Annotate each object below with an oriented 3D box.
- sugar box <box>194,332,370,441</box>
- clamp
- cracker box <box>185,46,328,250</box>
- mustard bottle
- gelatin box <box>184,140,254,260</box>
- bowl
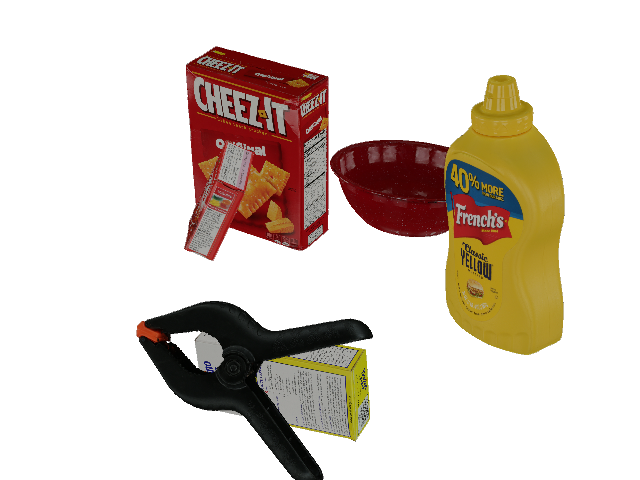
[{"bbox_3d":[-0.039,0.143,1.098,0.176,0.093,0.048,10,33,24],"label":"sugar box"},{"bbox_3d":[-0.054,0.102,0.769,0.172,0.120,0.039,10,-8,17],"label":"clamp"},{"bbox_3d":[-0.076,-0.108,1.287,0.164,0.214,0.072,19,39,26],"label":"cracker box"},{"bbox_3d":[0.127,-0.021,0.742,0.058,0.192,0.096,-19,30,-26],"label":"mustard bottle"},{"bbox_3d":[-0.088,-0.036,0.925,0.030,0.073,0.089,23,27,-11],"label":"gelatin box"},{"bbox_3d":[0.088,-0.046,1.044,0.162,0.055,0.162,3,24,-2],"label":"bowl"}]
